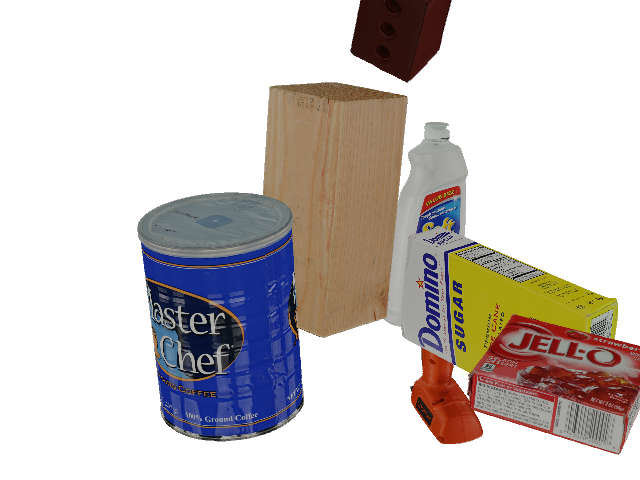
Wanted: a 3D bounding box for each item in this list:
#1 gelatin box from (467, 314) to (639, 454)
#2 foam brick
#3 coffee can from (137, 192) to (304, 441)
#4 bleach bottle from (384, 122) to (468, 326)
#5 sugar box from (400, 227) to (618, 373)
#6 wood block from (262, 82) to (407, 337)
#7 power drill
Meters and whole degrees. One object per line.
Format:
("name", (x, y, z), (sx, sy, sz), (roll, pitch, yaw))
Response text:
("gelatin box", (0.138, 0.078, 0.608), (0.089, 0.030, 0.073), (14, 30, 25))
("foam brick", (0.061, -0.165, 0.774), (0.053, 0.051, 0.078), (30, -36, 15))
("coffee can", (-0.066, 0.050, 0.728), (0.103, 0.140, 0.103), (-3, 22, 1))
("bleach bottle", (0.131, -0.022, 1.335), (0.102, 0.251, 0.068), (-3, 16, -17))
("sugar box", (0.137, 0.061, 0.813), (0.048, 0.093, 0.176), (-17, 28, -40))
("wood block", (0.008, -0.032, 0.954), (0.090, 0.206, 0.090), (18, 21, 40))
("power drill", (0.141, 0.119, 1.140), (0.057, 0.188, 0.184), (-7, 24, -12))
